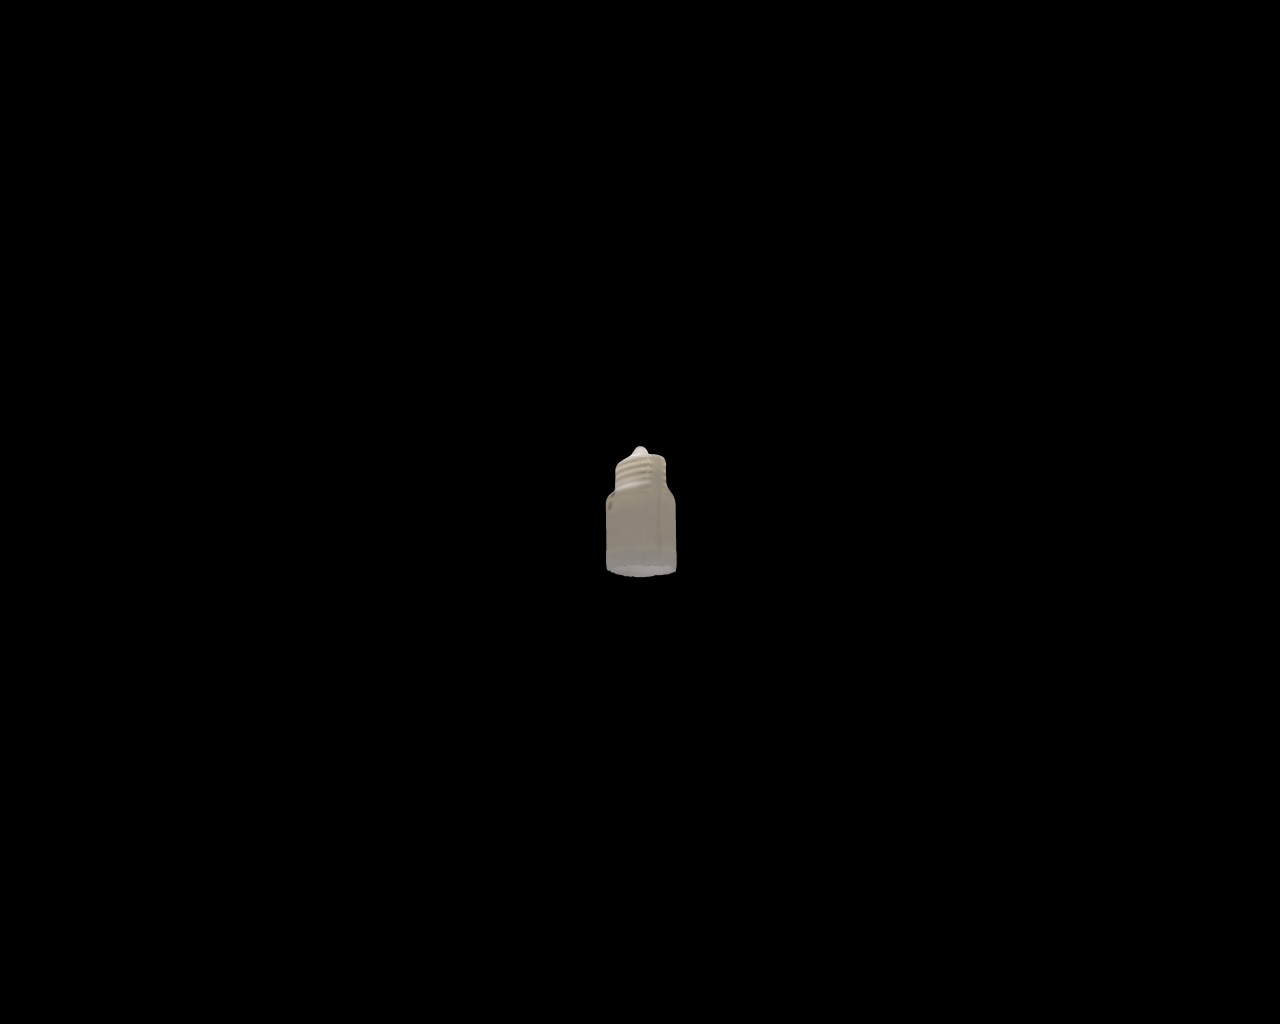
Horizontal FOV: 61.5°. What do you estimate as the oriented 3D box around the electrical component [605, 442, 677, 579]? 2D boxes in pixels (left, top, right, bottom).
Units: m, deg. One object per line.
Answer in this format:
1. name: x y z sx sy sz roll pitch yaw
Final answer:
1. electrical component: 0.001 -0.003 0.650 0.043 0.081 0.043 0 -13 0
